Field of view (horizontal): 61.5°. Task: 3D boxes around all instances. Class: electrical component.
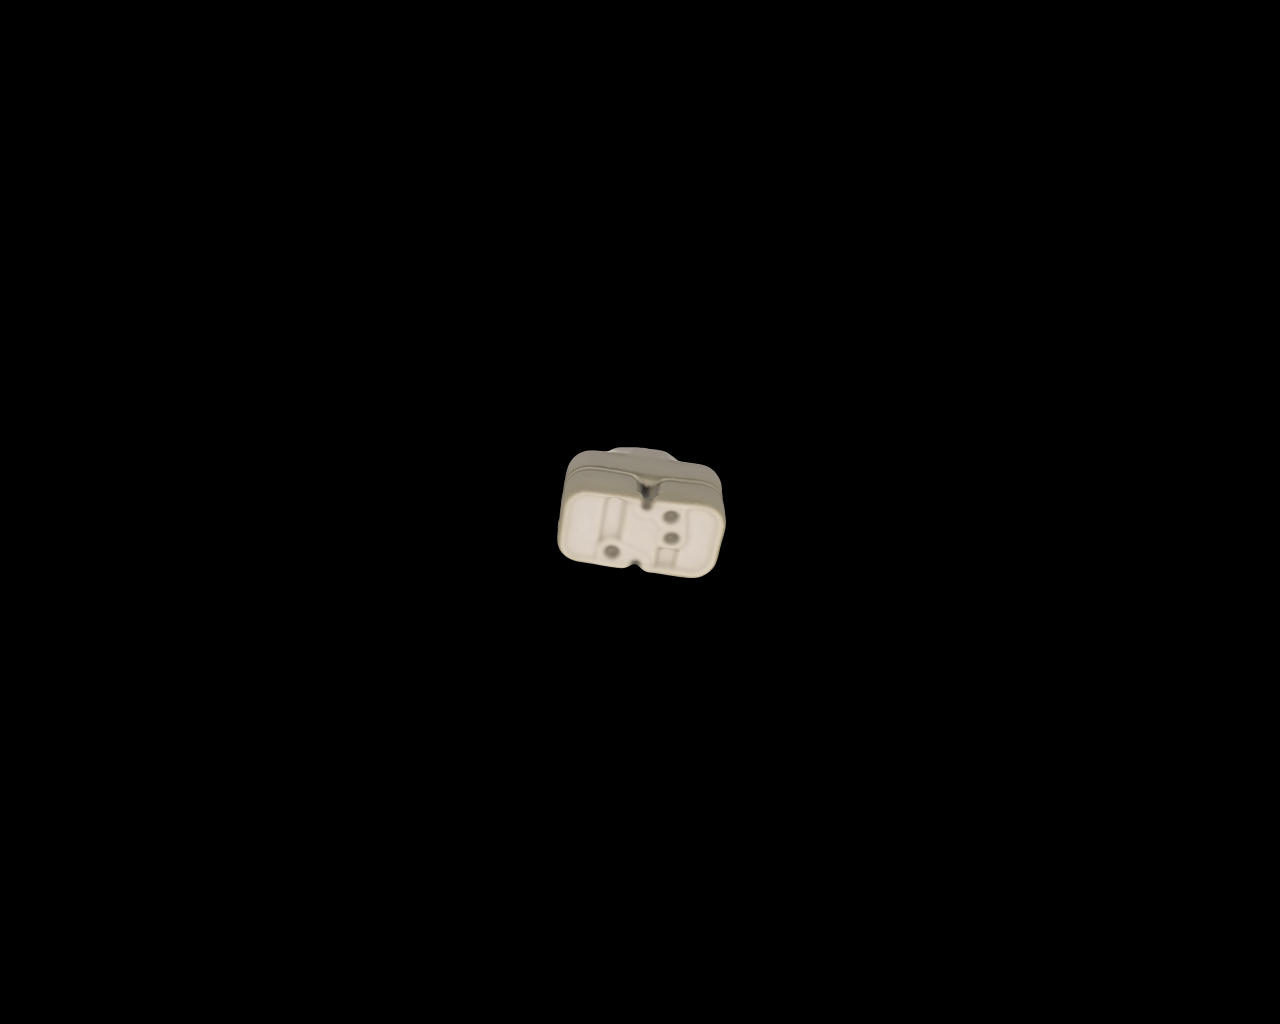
[{"bbox_3d":[0.001,-0.003,0.650,0.095,0.053,0.059,8,34,-5],"label":"electrical component"}]
